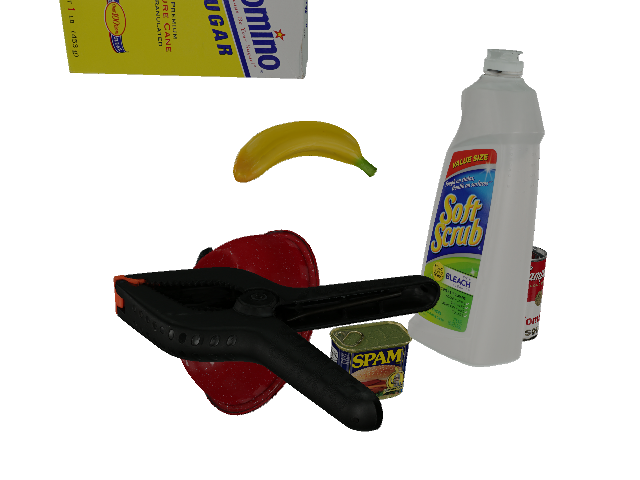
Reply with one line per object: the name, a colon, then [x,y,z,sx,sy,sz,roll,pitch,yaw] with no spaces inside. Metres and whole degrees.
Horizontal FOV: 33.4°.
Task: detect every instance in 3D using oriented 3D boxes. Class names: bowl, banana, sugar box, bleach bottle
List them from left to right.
sugar box: [-0.097,-0.168,0.775,0.176,0.093,0.048,3,35,5]
bowl: [-0.073,0.059,0.875,0.055,0.162,0.162,23,-14,-35]
banana: [-0.022,-0.096,1.123,0.197,0.037,0.070,-7,49,-41]
bleach bottle: [0.131,-0.030,0.874,0.067,0.251,0.103,-5,16,-32]

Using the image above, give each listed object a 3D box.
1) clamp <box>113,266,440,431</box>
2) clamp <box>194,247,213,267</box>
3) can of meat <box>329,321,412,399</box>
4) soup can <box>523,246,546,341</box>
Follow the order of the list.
clamp: [-0.031,0.048,0.683,0.210,0.036,0.164,12,27,22]
clamp: [-0.122,0.059,1.217,0.120,0.039,0.171,0,30,29]
can of meat: [0.060,0.155,1.351,0.102,0.084,0.057,-6,27,-22]
soup can: [0.228,0.061,1.262,0.068,0.102,0.068,3,16,-1]
